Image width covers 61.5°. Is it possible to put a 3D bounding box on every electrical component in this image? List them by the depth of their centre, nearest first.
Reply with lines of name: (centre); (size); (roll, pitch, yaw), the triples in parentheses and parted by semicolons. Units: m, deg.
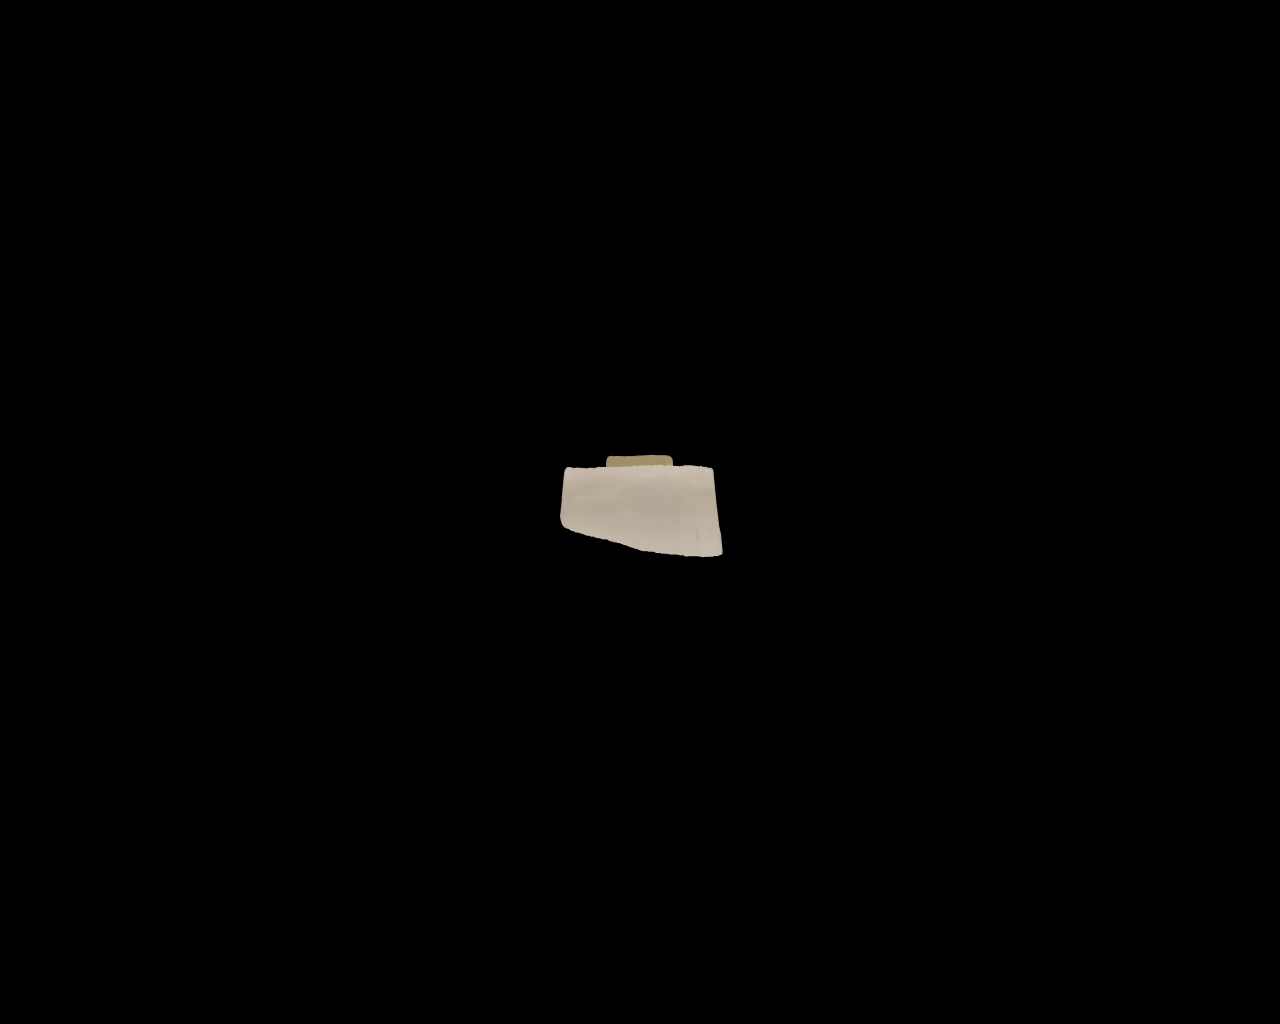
electrical component: (0.001, -0.003, 0.650); (0.099, 0.064, 0.099); (0, 0, 0)
